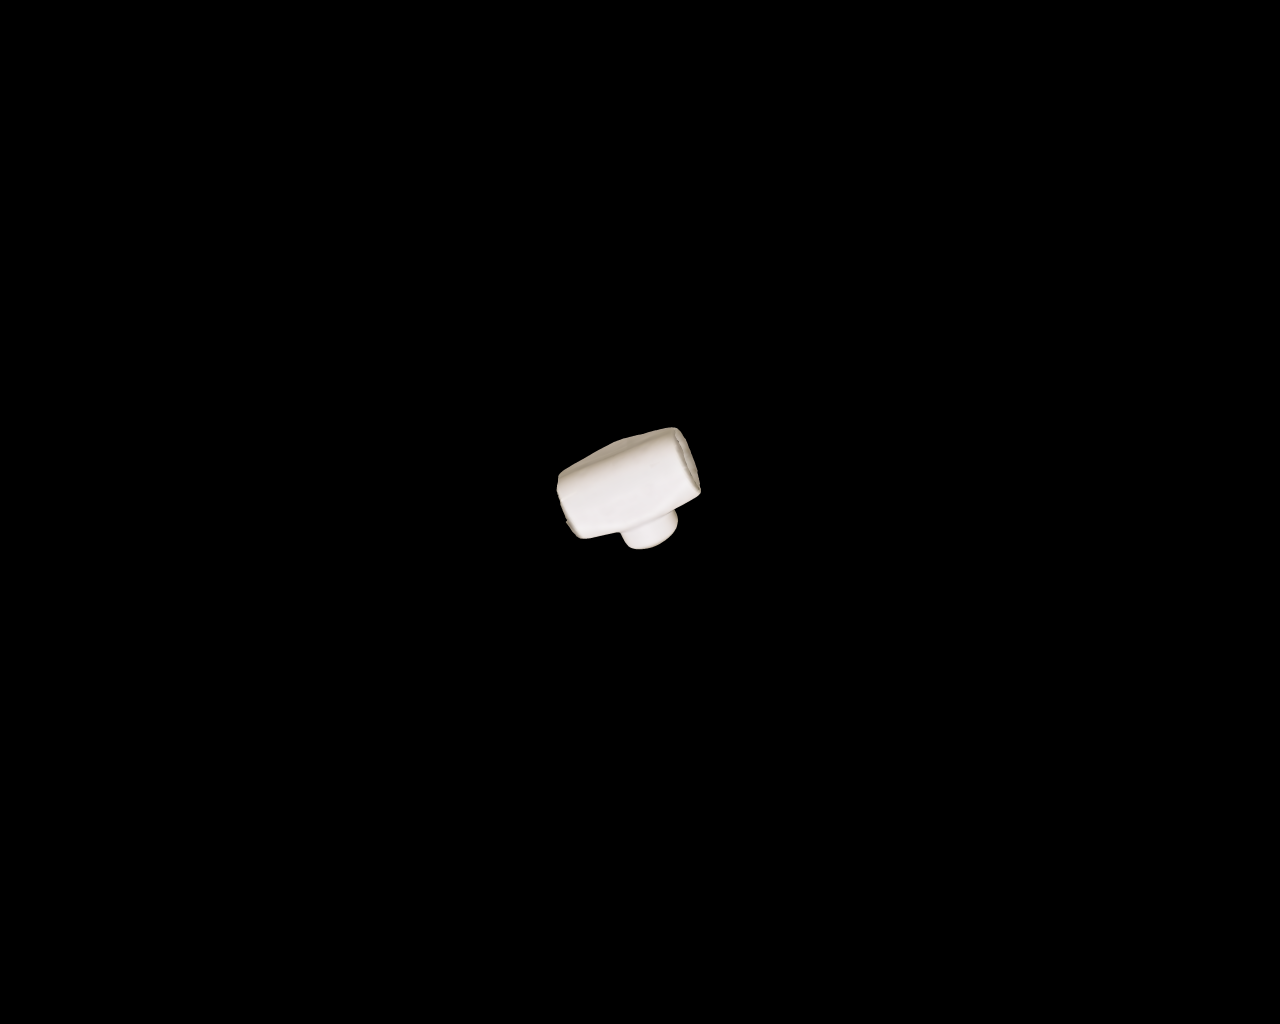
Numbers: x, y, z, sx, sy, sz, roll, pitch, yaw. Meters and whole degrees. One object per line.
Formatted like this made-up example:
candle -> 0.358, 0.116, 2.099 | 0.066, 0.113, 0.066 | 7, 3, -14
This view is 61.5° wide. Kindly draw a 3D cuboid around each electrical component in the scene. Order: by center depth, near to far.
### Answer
electrical component -> 0.001, -0.003, 0.650 | 0.077, 0.079, 0.044 | -22, 25, 10
